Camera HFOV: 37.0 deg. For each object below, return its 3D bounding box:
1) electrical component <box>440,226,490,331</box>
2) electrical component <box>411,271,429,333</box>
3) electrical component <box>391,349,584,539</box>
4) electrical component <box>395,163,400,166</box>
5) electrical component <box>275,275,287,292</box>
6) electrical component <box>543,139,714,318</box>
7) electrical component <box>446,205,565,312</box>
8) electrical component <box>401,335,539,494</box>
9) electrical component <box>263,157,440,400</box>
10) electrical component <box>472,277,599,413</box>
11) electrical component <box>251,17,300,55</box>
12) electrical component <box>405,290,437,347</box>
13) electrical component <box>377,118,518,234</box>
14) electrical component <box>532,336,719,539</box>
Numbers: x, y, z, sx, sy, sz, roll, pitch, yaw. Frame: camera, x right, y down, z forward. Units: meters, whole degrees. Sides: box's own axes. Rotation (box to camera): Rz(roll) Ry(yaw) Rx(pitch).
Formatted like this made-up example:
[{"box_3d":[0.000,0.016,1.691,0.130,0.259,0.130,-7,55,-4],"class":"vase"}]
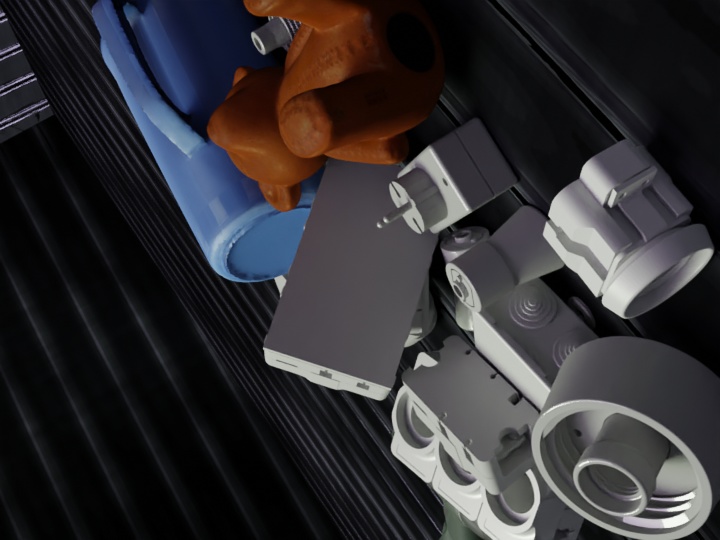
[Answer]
[{"box_3d":[0.079,0.003,0.738,0.044,0.044,0.065,34,148,60],"class":"electrical component"},{"box_3d":[0.000,0.000,0.886,0.150,0.062,0.089,-167,76,-71],"class":"electrical component"},{"box_3d":[0.095,0.131,0.788,0.150,0.062,0.089,35,117,43],"class":"electrical component"},{"box_3d":[0.000,-0.094,0.803,0.065,0.044,0.044,45,162,29],"class":"electrical component"},{"box_3d":[-0.028,0.040,1.145,0.150,0.062,0.089,47,163,38],"class":"electrical component"},{"box_3d":[0.125,-0.015,0.500,0.057,0.058,0.078,55,166,23],"class":"electrical component"},{"box_3d":[0.085,-0.004,0.646,0.044,0.065,0.044,53,166,20],"class":"electrical component"},{"box_3d":[0.077,0.097,0.714,0.089,0.050,0.055,44,166,38],"class":"electrical component"},{"box_3d":[-0.001,0.004,0.745,0.089,0.150,0.061,18,164,1],"class":"electrical component"},{"box_3d":[0.119,0.059,0.687,0.099,0.048,0.099,48,168,27],"class":"electrical component"},{"box_3d":[-0.045,-0.170,0.743,0.043,0.062,0.043,53,165,20],"class":"electrical component"},{"box_3d":[0.044,0.040,0.935,0.043,0.043,0.081,57,166,5],"class":"electrical component"},{"box_3d":[0.044,-0.048,0.672,0.047,0.076,0.083,58,166,0],"class":"electrical component"},{"box_3d":[0.144,0.096,0.573,0.108,0.060,0.108,21,135,23],"class":"electrical component"}]
